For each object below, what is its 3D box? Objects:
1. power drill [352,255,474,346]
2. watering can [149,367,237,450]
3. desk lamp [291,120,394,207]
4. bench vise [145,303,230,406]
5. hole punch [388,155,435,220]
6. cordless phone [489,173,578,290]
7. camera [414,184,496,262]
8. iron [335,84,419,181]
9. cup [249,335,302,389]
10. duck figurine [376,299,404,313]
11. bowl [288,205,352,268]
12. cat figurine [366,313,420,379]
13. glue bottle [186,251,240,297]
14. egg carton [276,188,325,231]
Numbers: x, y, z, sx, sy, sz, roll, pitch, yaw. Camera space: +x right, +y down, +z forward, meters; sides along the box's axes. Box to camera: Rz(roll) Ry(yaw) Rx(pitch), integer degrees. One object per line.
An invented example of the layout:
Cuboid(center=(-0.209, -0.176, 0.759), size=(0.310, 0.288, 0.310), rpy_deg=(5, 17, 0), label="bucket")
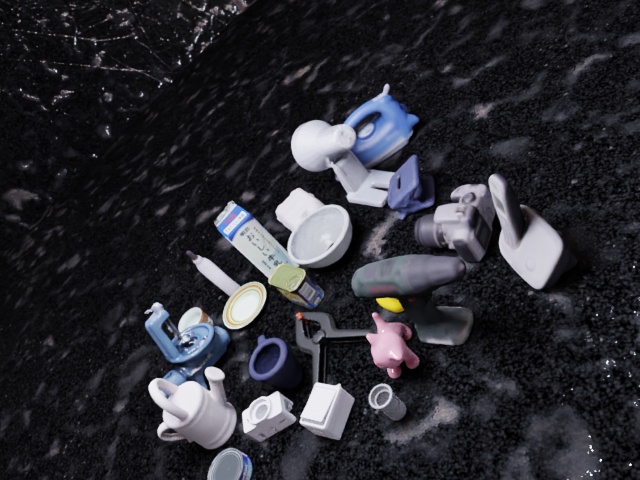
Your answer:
Cuboid(center=(0.176, 0.096, 0.969), size=(0.228, 0.209, 0.076), rpy_deg=(-4, 52, 40), label="power drill")
Cuboid(center=(-0.260, 0.329, 1.148), size=(0.100, 0.195, 0.173), rpy_deg=(13, 63, 48), label="watering can")
Cuboid(center=(0.057, -0.192, 1.354), size=(0.202, 0.214, 0.118), rpy_deg=(14, 64, 48), label="desk lamp")
Cuboid(center=(-0.307, 0.248, 1.249), size=(0.121, 0.220, 0.207), rpy_deg=(-14, 45, 33), label="bench vise")
Cuboid(center=(0.191, -0.117, 1.261), size=(0.101, 0.091, 0.108), rpy_deg=(-21, 42, 27), label="hole punch")
Cuboid(center=(0.338, -0.018, 0.953), size=(0.094, 0.186, 0.147), rpy_deg=(-39, 37, 6), label="cordless phone")
Cuboid(center=(0.256, -0.039, 1.118), size=(0.136, 0.101, 0.143), rpy_deg=(-3, 52, 41), label="camera")
Cuboid(center=(0.111, -0.269, 1.442), size=(0.258, 0.142, 0.118), rpy_deg=(-37, 37, 8), label="iron")
Cuboid(center=(-0.084, 0.249, 1.150), size=(0.091, 0.095, 0.117), rpy_deg=(-39, 37, 5), label="cup")
Cuboid(center=(0.130, 0.084, 1.125), size=(0.077, 0.086, 0.104), rpy_deg=(-38, 37, 6), label="duck figurine")
Cuboid(center=(0.012, 0.005, 1.319), size=(0.167, 0.075, 0.167), rpy_deg=(-24, 41, 23), label="bowl")
Cuboid(center=(0.120, 0.183, 1.010), size=(0.067, 0.118, 0.127), rpy_deg=(-31, 38, 15), label="cat figurine")
Cuboid(center=(-0.270, 0.078, 1.421), size=(0.037, 0.174, 0.077), rpy_deg=(-50, 38, -9), label="glue bottle")
Cuboid(center=(-0.044, -0.067, 1.445), size=(0.107, 0.070, 0.149), rpy_deg=(-47, 37, -5), label="egg carton")
